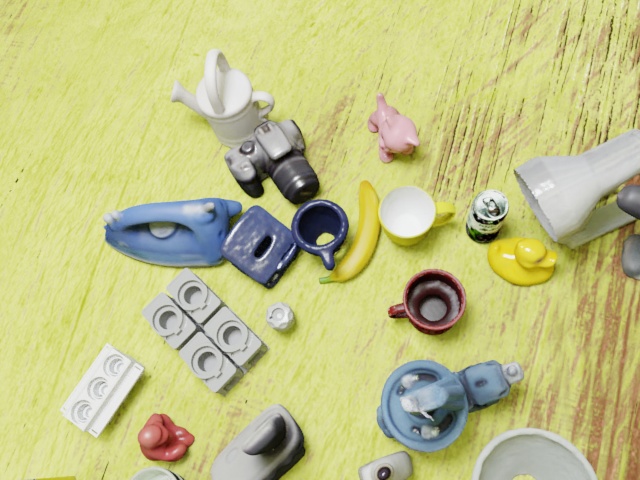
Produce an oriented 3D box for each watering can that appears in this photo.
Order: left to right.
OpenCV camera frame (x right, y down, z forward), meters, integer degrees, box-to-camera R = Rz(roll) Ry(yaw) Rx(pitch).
[{"bbox_3d":[-0.170,-0.246,0.991,0.173,0.194,0.101,-18,69,2],"label":"watering can"}]

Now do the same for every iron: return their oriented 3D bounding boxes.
[{"bbox_3d":[-0.266,-0.026,0.953,0.258,0.141,0.118,-4,70,7],"label":"iron"}]

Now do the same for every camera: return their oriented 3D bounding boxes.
[{"bbox_3d":[-0.074,-0.125,0.984,0.143,0.101,0.136,-33,69,-4],"label":"camera"}]

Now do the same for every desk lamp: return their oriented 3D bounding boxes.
[{"bbox_3d":[0.383,-0.071,0.839,0.203,0.214,0.118,-25,69,-1],"label":"desk lamp"}]

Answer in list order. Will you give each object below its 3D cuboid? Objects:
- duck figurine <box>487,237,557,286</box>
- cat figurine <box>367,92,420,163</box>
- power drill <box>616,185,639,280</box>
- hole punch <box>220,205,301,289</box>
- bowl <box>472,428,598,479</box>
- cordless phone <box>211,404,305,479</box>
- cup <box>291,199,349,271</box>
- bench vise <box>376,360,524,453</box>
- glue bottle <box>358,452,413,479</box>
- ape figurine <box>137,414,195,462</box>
[{"bbox_3d":[0.314,0.023,0.883,0.104,0.086,0.077,17,74,14],"label":"duck figurine"},{"bbox_3d":[0.123,-0.192,0.970,0.067,0.118,0.127,-20,69,1],"label":"cat figurine"},{"bbox_3d":[0.505,-0.003,0.799,0.229,0.208,0.076,11,72,12],"label":"power drill"},{"bbox_3d":[-0.094,0.011,0.943,0.101,0.091,0.109,32,78,17],"label":"hole punch"},{"bbox_3d":[0.286,0.343,0.778,0.167,0.075,0.167,-3,70,7],"label":"bowl"},{"bbox_3d":[-0.098,0.296,0.790,0.094,0.185,0.148,42,81,19],"label":"cordless phone"},{"bbox_3d":[0.009,0.003,0.929,0.091,0.095,0.117,-16,69,2],"label":"cup"},{"bbox_3d":[0.168,0.198,0.769,0.207,0.220,0.121,-37,69,-6],"label":"bench vise"},{"bbox_3d":[0.086,0.310,0.765,0.078,0.173,0.037,-20,69,1],"label":"glue bottle"},{"bbox_3d":[-0.242,0.298,0.860,0.076,0.092,0.077,-22,69,0],"label":"ape figurine"}]
